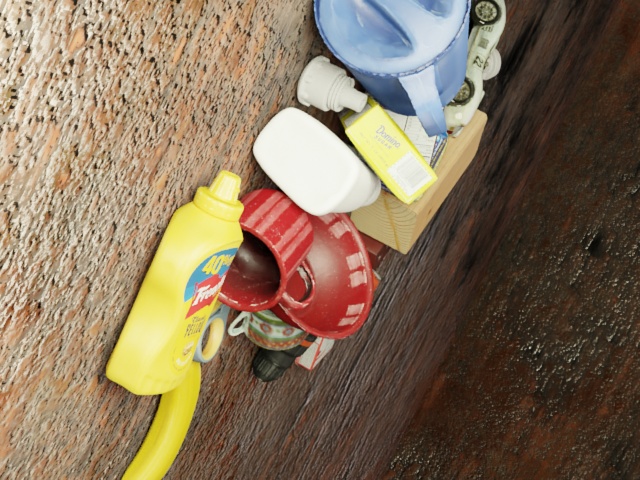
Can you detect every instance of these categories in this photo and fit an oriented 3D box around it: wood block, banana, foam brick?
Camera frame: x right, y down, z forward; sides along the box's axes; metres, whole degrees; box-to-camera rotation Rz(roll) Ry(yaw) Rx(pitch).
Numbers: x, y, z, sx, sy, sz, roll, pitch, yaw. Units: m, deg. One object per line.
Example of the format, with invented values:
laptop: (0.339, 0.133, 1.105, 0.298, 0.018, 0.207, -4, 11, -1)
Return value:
wood block: (0.132, -0.094, 1.420, 0.205, 0.090, 0.091, -53, 164, -33)
banana: (-0.153, 0.181, 1.051, 0.198, 0.037, 0.069, -66, 165, 14)
foam brick: (0.070, -0.003, 1.449, 0.078, 0.051, 0.053, -53, 163, -31)

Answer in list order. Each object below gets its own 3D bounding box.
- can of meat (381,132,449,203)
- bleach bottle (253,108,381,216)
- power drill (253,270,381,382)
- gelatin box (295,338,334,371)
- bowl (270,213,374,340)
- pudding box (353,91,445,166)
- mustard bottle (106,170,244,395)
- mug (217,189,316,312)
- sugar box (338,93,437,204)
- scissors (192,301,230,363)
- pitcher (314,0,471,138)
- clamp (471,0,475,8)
can of meat: (0.094, -0.103, 1.257, 0.083, 0.058, 0.102, 25, 94, -33)
bleach bottle: (0.018, -0.065, 1.058, 0.068, 0.102, 0.250, -48, 166, 8)
power drill: (0.000, 0.093, 1.345, 0.184, 0.057, 0.187, -51, 172, 15)
gelatin box: (0.002, 0.129, 1.497, 0.073, 0.030, 0.089, -43, 156, -55)
bowl: (-0.018, 0.030, 1.094, 0.055, 0.162, 0.161, -24, -166, 41)
pudding box: (0.091, -0.138, 1.184, 0.089, 0.039, 0.113, 3, 110, -34)
mustard bottle: (-0.111, 0.032, 0.886, 0.192, 0.058, 0.096, -66, 163, 12)
mug: (-0.048, 0.014, 0.966, 0.093, 0.117, 0.081, -42, -175, 38)
sugar box: (0.064, -0.096, 1.063, 0.048, 0.093, 0.176, -38, -169, 8)
scissors: (-0.089, 0.064, 1.060, 0.201, 0.016, 0.096, -12, 109, -72)
pitcher: (0.082, -0.182, 1.005, 0.149, 0.145, 0.242, -65, 168, 0)
clamp: (0.153, -0.248, 1.305, 0.164, 0.036, 0.210, -43, 157, -75)
